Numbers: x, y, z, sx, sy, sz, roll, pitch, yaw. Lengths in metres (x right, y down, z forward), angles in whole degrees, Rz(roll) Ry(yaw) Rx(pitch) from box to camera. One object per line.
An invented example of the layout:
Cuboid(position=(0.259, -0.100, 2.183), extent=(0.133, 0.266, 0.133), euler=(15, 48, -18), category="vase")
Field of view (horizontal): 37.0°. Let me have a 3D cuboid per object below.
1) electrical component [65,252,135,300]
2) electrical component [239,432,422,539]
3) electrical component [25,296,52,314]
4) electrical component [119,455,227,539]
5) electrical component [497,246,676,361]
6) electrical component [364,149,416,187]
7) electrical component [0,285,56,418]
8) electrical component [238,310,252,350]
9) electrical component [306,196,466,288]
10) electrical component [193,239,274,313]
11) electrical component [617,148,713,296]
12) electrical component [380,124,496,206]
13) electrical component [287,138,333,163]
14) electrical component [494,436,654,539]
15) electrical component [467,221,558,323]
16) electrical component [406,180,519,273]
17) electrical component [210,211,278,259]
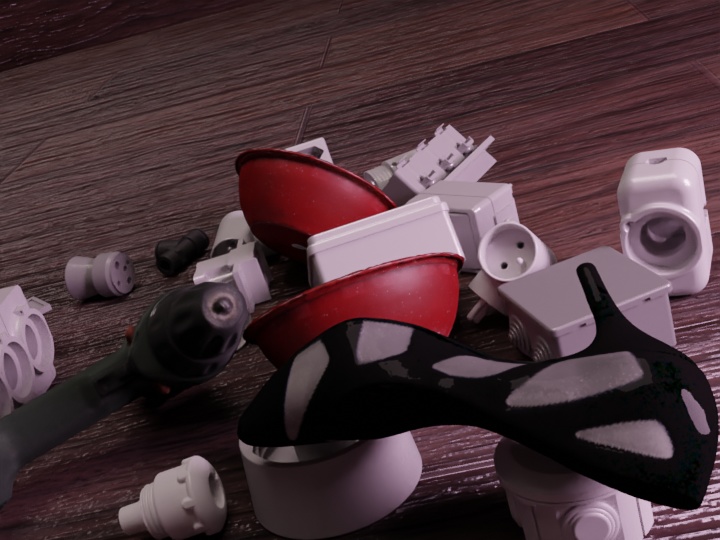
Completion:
Cuboid(position=(-0.259, 0.006, 1.072), extent=(0.055, 0.045, 0.045), euler=(-6, 24, 23), category="electrical component")
Cuboid(position=(-0.022, 0.105, 0.655), extent=(0.108, 0.060, 0.108), euler=(-14, 22, 6), category="electrical component")
Cuboid(position=(-0.316, 0.058, 0.963), extent=(0.081, 0.063, 0.042), euler=(-30, 27, -29), category="electrical component")
Cuboid(position=(-0.115, 0.143, 0.654), extent=(0.062, 0.048, 0.048), euler=(-20, 22, 9), category="electrical component")
Cuboid(position=(0.153, 0.031, 0.726), extent=(0.100, 0.048, 0.099), euler=(-21, 22, -10), category="electrical component")
Cuboid(position=(0.040, -0.094, 1.104), extent=(0.081, 0.043, 0.043), euler=(-23, 23, -17), category="electrical component")
Cuboid(position=(-0.300, 0.085, 0.854), extent=(0.062, 0.089, 0.150), euler=(-13, 22, 9), category="electrical component")
Cuboid(position=(-0.143, 0.051, 0.888), extent=(0.077, 0.043, 0.079), euler=(6, 31, 42), category="electrical component")
Cuboid(position=(0.018, -0.002, 0.825), extent=(0.109, 0.056, 0.108), euler=(-19, -13, -6), category="electrical component")
Cuboid(position=(-0.115, 0.009, 0.973), extent=(0.064, 0.042, 0.081), euler=(-18, 21, 5), category="electrical component")
Cuboid(position=(0.218, -0.031, 0.766), extent=(0.054, 0.095, 0.059), euler=(-5, 25, 24), category="electrical component")
Cuboid(position=(0.071, -0.086, 1.023), extent=(0.121, 0.063, 0.078), euler=(-44, -5, -48), category="electrical component")
Cuboid(position=(-0.045, -0.079, 1.099), extent=(0.047, 0.083, 0.075), euler=(-18, -16, -5), category="electrical component")
Cuboid(position=(0.114, 0.110, 0.565), extent=(0.080, 0.051, 0.080), euler=(-14, 22, 6), category="electrical component")
Cuboid(position=(0.107, 0.007, 0.799), extent=(0.044, 0.077, 0.079), euler=(40, 96, 22), category="electrical component")
Cuboid(position=(0.091, -0.035, 0.906), extent=(0.096, 0.061, 0.061), euler=(8, 32, 45), category="electrical component")
Cuboid(position=(-0.102, -0.029, 1.046), extent=(0.079, 0.044, 0.077), euler=(-14, 22, 5), category="electrical component")
